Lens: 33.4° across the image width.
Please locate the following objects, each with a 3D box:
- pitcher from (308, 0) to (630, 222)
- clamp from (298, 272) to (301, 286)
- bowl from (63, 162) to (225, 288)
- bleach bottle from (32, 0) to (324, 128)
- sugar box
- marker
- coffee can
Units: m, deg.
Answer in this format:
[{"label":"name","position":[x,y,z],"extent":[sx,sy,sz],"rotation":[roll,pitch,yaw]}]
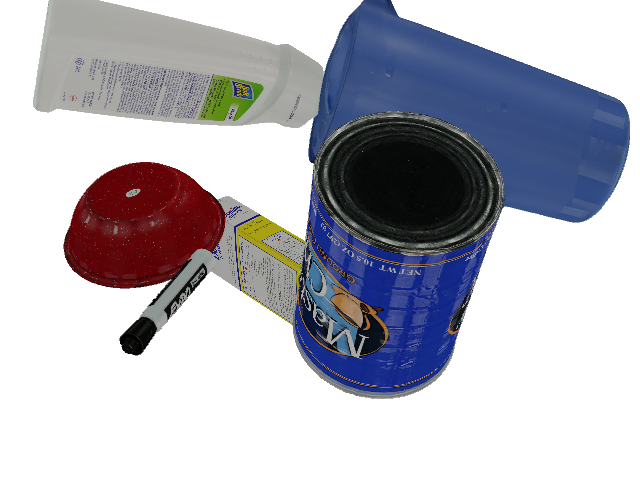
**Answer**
[{"label":"pitcher","position":[0.115,-0.085,0.862],"extent":[0.242,0.149,0.145],"rotation":[16,41,-8]},{"label":"clamp","position":[0.061,0.012,1.027],"extent":[0.172,0.039,0.120],"rotation":[-3,35,22]},{"label":"bowl","position":[-0.176,-0.027,1.034],"extent":[0.162,0.055,0.162],"rotation":[-5,41,4]},{"label":"bleach bottle","position":[-0.102,-0.132,0.876],"extent":[0.250,0.068,0.103],"rotation":[9,-31,-16]},{"label":"sugar box","position":[-0.062,0.024,1.202],"extent":[0.048,0.093,0.176],"rotation":[-26,41,-31]},{"label":"marker","position":[-0.109,0.044,0.769],"extent":[0.020,0.020,0.121],"rotation":[0,29,24]},{"label":"coffee can","position":[0.040,0.011,0.615],"extent":[0.102,0.103,0.140],"rotation":[0,-40,-7]}]
